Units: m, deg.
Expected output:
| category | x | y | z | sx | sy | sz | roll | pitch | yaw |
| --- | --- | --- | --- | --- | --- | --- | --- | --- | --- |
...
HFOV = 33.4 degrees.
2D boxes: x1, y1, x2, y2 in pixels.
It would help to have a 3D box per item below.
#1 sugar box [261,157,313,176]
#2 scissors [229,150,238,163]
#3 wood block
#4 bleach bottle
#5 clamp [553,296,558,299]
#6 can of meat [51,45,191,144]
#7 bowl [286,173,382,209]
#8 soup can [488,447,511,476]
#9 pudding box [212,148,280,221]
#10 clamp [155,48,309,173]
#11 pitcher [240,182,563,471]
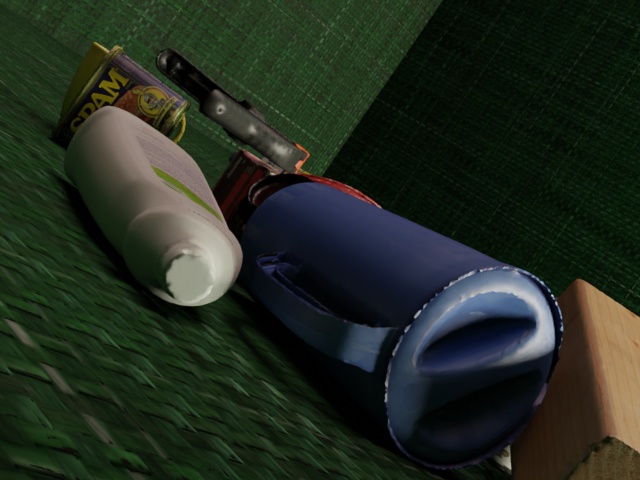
| category | x | y | z | sx | sy | sz | roll | pitch | yaw |
| --- | --- | --- | --- | --- | --- | --- | --- | --- | --- |
| sugar box | -0.003 | -0.033 | 1.282 | 0.176 | 0.048 | 0.093 | 28 | -24 | 36 |
| scissors | -0.027 | -0.031 | 1.191 | 0.201 | 0.016 | 0.096 | 42 | -2 | -18 |
| wood block | 0.186 | 0.123 | 0.707 | 0.090 | 0.091 | 0.206 | 34 | 24 | -7 |
| bleach bottle | -0.108 | -0.019 | 0.682 | 0.102 | 0.068 | 0.251 | 33 | 6 | -21 |
| clamp | 0.208 | 0.136 | 1.096 | 0.209 | 0.165 | 0.036 | 43 | 30 | -40 |
| can of meat | -0.179 | -0.111 | 0.971 | 0.084 | 0.102 | 0.057 | 37 | 3 | -6 |
| bowl | -0.007 | 0.001 | 1.090 | 0.162 | 0.055 | 0.162 | 13 | -31 | 7 |
| soup can | 0.170 | 0.135 | 0.857 | 0.068 | 0.102 | 0.068 | 35 | 3 | -2 |
| pudding box | -0.070 | -0.030 | 0.981 | 0.039 | 0.090 | 0.113 | 36 | 3 | 15 |
| clamp | -0.078 | -0.116 | 0.986 | 0.171 | 0.039 | 0.120 | 36 | 12 | -50 |
| pitcher | 0.031 | 0.040 | 0.725 | 0.243 | 0.145 | 0.149 | 33 | -27 | 55 |
